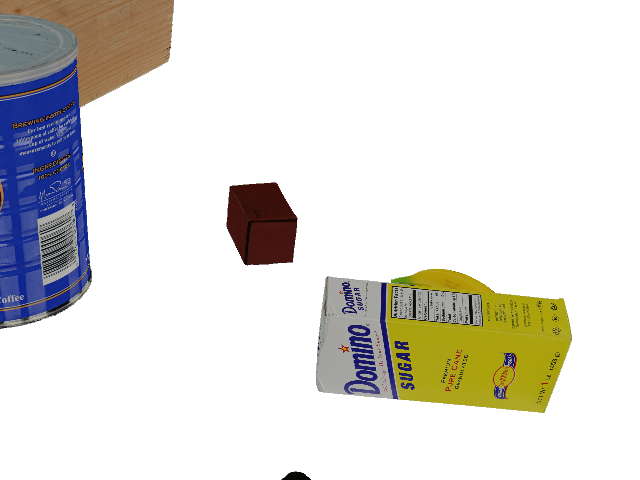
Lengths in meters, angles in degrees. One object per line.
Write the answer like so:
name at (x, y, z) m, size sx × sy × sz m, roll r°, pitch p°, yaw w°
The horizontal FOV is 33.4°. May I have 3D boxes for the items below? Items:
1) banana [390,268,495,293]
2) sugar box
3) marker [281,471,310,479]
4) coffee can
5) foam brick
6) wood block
banana at (0.159, 0.076, 1.120) m, size 0.069 × 0.037 × 0.198 m, roll -38°, pitch 40°, yaw -14°
sugar box at (0.086, 0.079, 0.786) m, size 0.176 × 0.048 × 0.093 m, roll 3°, pitch -45°, yaw -2°
marker at (-0.040, 0.143, 0.519) m, size 0.020 × 0.020 × 0.120 m, roll 0°, pitch 14°, yaw 33°
coffee can at (-0.177, -0.039, 0.569) m, size 0.103 × 0.140 × 0.103 m, roll 2°, pitch 28°, yaw -1°
foam brick at (-0.060, -0.018, 1.078) m, size 0.053 × 0.051 × 0.078 m, roll -4°, pitch 31°, yaw -18°
wood block at (-0.230, -0.176, 0.938) m, size 0.090 × 0.091 × 0.205 m, roll 29°, pitch 42°, yaw 20°
